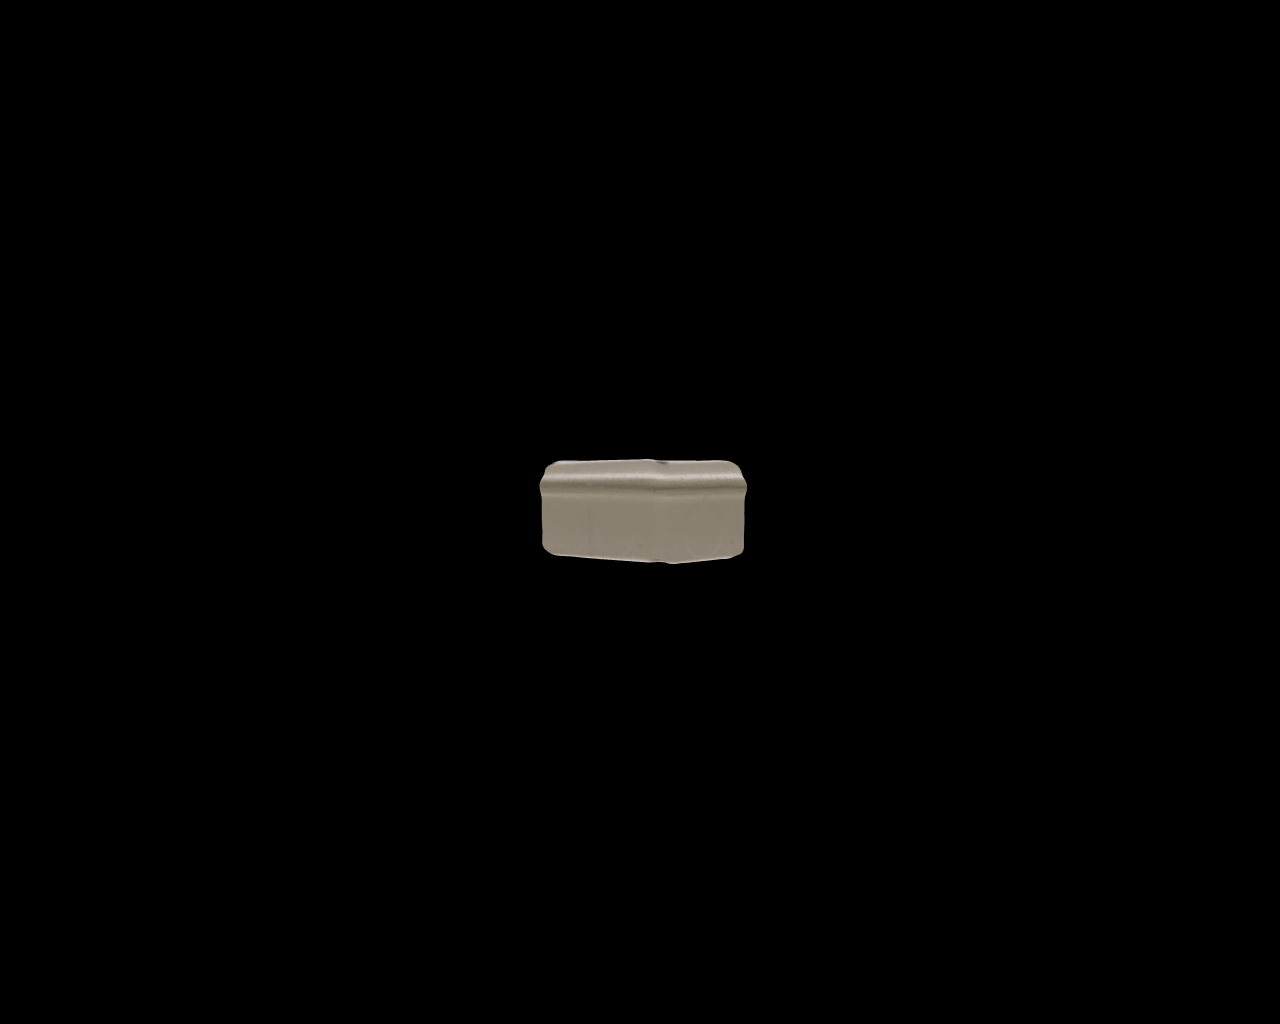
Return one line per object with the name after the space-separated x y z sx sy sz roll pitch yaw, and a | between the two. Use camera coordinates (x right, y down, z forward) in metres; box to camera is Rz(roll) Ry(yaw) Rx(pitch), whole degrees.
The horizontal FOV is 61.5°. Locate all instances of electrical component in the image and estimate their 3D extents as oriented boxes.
0.001 -0.003 0.650 0.078 0.057 0.113 -2 3 -43 | electrical component
